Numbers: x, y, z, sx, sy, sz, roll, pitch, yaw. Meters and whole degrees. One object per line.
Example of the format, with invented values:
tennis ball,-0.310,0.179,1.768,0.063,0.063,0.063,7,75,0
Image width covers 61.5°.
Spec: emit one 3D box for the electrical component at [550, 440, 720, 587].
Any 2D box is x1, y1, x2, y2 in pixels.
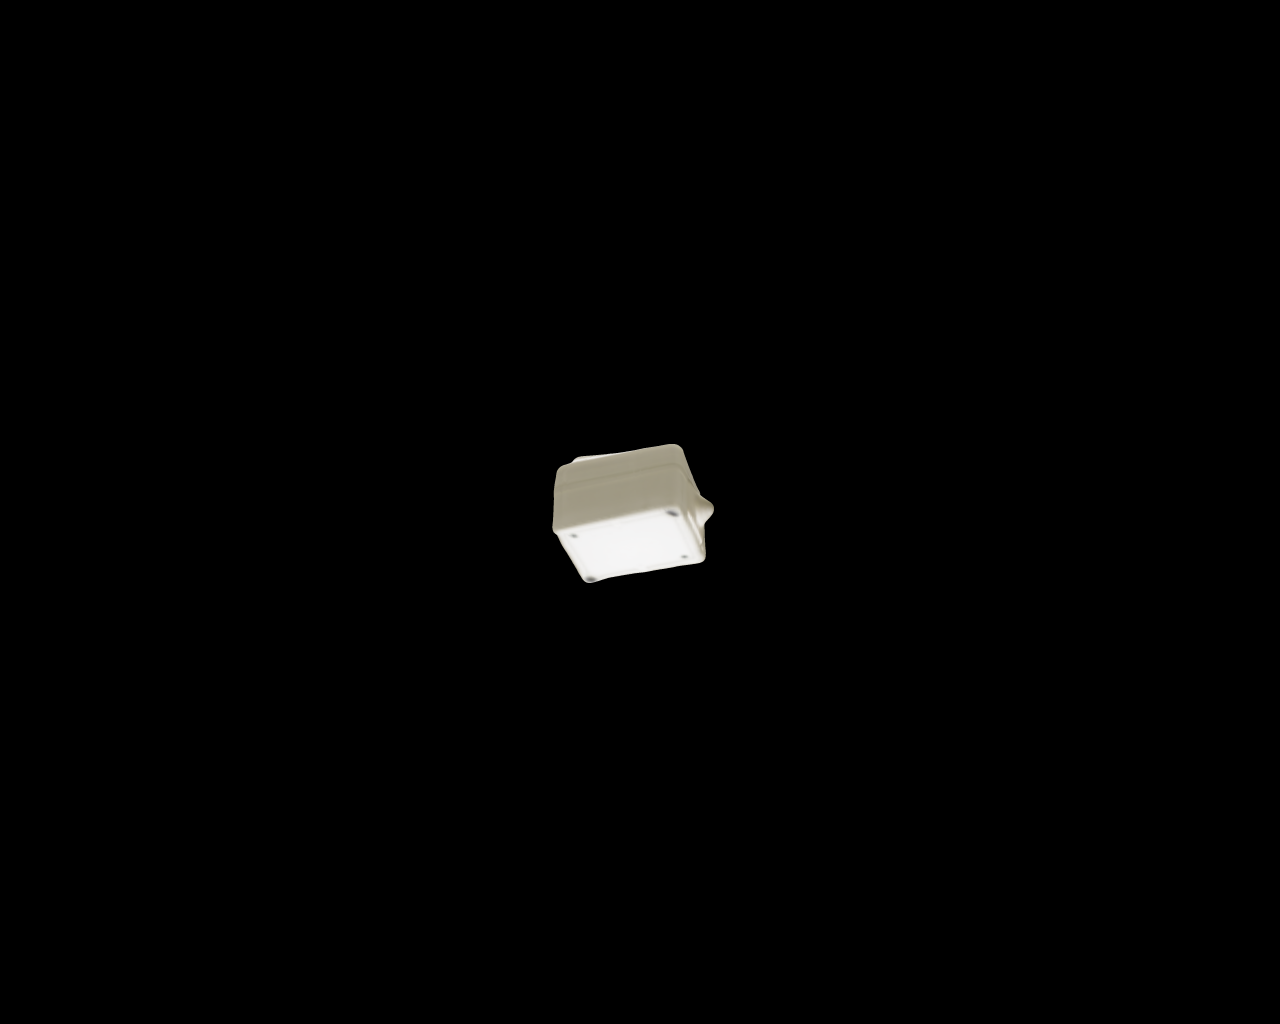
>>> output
electrical component,0.001,-0.003,0.650,0.096,0.061,0.061,-11,-39,13
